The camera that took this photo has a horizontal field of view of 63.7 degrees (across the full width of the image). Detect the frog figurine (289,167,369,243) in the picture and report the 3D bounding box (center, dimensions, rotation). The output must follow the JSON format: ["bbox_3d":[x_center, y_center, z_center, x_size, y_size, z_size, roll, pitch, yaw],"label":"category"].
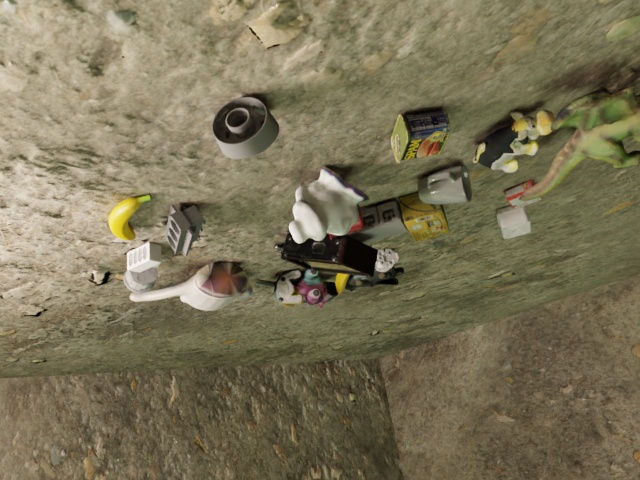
[{"bbox_3d":[0.003,-0.053,1.053,0.161,0.136,0.123,-54,-159,-11],"label":"frog figurine"}]

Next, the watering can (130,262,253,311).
[{"bbox_3d":[-0.348,0.142,1.476,0.347,0.106,0.220,3,155,-29],"label":"watering can"}]

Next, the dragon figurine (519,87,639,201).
[{"bbox_3d":[0.500,-0.207,0.946,0.241,0.125,0.404,19,134,-41],"label":"dragon figurine"}]
